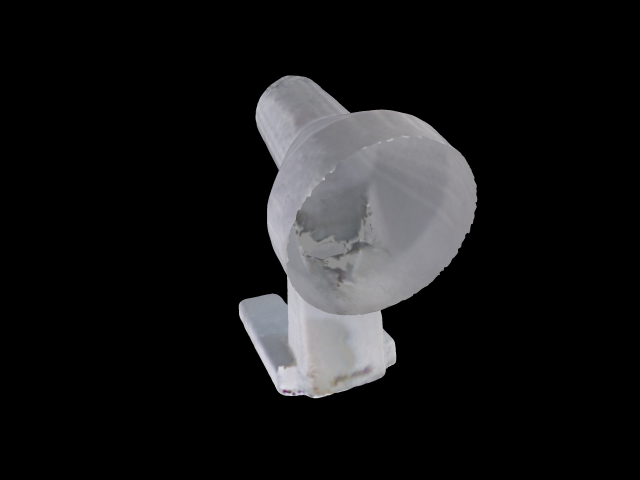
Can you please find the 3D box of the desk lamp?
[{"bbox_3d":[0.004,0.001,0.400,0.118,0.214,0.202,-9,24,-21],"label":"desk lamp"}]
